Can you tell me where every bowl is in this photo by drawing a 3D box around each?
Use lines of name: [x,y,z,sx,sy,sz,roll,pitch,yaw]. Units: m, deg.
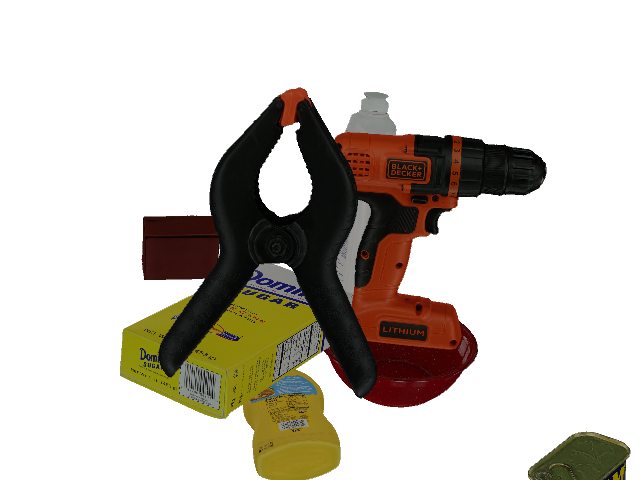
bowl: [0.077,0.122,1.087,0.162,0.055,0.162,2,25,-1]

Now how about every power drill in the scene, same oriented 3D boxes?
power drill: [0.095,-0.001,0.934,0.184,0.188,0.057,6,17,5]

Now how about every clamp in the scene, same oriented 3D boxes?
clamp: [-0.032,0.005,0.576,0.120,0.171,0.039,-4,10,-3]

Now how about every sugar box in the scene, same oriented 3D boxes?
sugar box: [-0.058,0.068,0.804,0.093,0.048,0.175,19,27,25]

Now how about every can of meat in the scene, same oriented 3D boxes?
can of meat: [0.228,0.230,0.940,0.058,0.084,0.101,14,26,41]

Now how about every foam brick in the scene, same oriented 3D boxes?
foam brick: [-0.148,0.007,1.124,0.078,0.051,0.053,-1,24,-12]

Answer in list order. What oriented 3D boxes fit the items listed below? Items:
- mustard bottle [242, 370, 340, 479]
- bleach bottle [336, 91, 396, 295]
mustard bottle: [-0.041,0.200,1.250,0.096,0.058,0.192,-8,29,-9]
bleach bottle: [0.053,-0.044,1.236,0.068,0.251,0.103,-2,22,-21]
